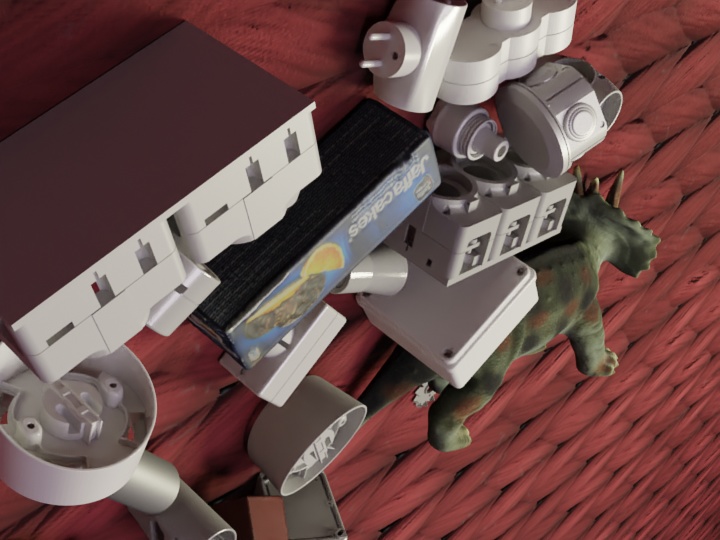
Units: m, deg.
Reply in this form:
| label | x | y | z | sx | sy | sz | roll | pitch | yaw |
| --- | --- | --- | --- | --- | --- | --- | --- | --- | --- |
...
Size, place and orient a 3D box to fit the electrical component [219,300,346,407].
| label | x | y | z | sx | sy | sz | roll | pitch | yaw |
| --- | --- | --- | --- | --- | --- | --- | --- | --- | --- |
| electrical component | -0.064 | 0.046 | 0.784 | 0.083 | 0.047 | 0.076 | -53 | 150 | -3 |

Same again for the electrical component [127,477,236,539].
| label | x | y | z | sx | sy | sz | roll | pitch | yaw |
| --- | --- | --- | --- | --- | --- | --- | --- | --- | --- |
| electrical component | -0.134 | 0.200 | 0.811 | 0.043 | 0.077 | 0.079 | -32 | 143 | -34 |

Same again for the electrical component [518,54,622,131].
| label | x | y | z | sx | sy | sz | roll | pitch | yaw |
| --- | --- | --- | --- | --- | --- | --- | --- | --- | --- |
| electrical component | 0.161 | -0.134 | 0.885 | 0.079 | 0.077 | 0.044 | -41 | 147 | -21 |

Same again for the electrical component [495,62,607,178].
| label | x | y | z | sx | sy | sz | roll | pitch | yaw |
| --- | --- | --- | --- | --- | --- | --- | --- | --- | --- |
| electrical component | 0.144 | -0.115 | 0.818 | 0.051 | 0.080 | 0.080 | -34 | 145 | -12 |

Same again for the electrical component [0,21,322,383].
| label | x | y | z | sx | sy | sz | roll | pitch | yaw |
| --- | --- | --- | --- | --- | --- | --- | --- | --- | --- |
| electrical component | -0.122 | -0.039 | 0.560 | 0.186 | 0.105 | 0.060 | -40 | 147 | -23 |

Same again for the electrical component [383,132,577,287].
| label | x | y | z | sx | sy | sz | roll | pitch | yaw |
| --- | --- | --- | --- | --- | --- | --- | --- | --- | --- |
| electrical component | 0.091 | -0.056 | 0.854 | 0.150 | 0.089 | 0.061 | -23 | 138 | -41 |

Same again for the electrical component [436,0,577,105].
| label | x | y | z | sx | sy | sz | roll | pitch | yaw |
| --- | --- | --- | --- | --- | --- | --- | --- | --- | --- |
| electrical component | 0.106 | -0.183 | 0.785 | 0.138 | 0.052 | 0.073 | -36 | 145 | -29 |

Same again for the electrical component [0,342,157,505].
| label | x | y | z | sx | sy | sz | roll | pitch | yaw |
| --- | --- | --- | --- | --- | --- | --- | --- | --- | --- |
| electrical component | -0.171 | 0.085 | 0.631 | 0.099 | 0.099 | 0.064 | -22 | 143 | -43 |

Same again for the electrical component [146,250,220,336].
| label | x | y | z | sx | sy | sz | roll | pitch | yaw |
| --- | --- | --- | --- | --- | --- | --- | --- | --- | --- |
| electrical component | -0.122 | 0.007 | 0.660 | 0.047 | 0.055 | 0.055 | -50 | 150 | -1 |

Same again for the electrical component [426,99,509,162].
| label | x | y | z | sx | sy | sz | roll | pitch | yaw |
| --- | --- | --- | --- | --- | --- | --- | --- | --- | --- |
| electrical component | 0.085 | -0.105 | 0.825 | 0.043 | 0.062 | 0.043 | -35 | 145 | -30 |

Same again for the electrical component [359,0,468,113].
| label | x | y | z | sx | sy | sz | roll | pitch | yaw |
| --- | --- | --- | --- | --- | --- | --- | --- | --- | --- |
| electrical component | 0.029 | -0.148 | 0.720 | 0.079 | 0.044 | 0.077 | -15 | 132 | -47 |

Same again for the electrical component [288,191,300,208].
| label | x | y | z | sx | sy | sz | roll | pitch | yaw |
| --- | --- | --- | --- | --- | --- | --- | --- | --- | --- |
| electrical component | -0.061 | -0.069 | 0.676 | 0.066 | 0.048 | 0.055 | -29 | 134 | -36 |

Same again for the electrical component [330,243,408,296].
| label | x | y | z | sx | sy | sz | roll | pitch | yaw |
| --- | --- | --- | --- | --- | --- | --- | --- | --- | --- |
| electrical component | 0.000 | 0.000 | 0.834 | 0.065 | 0.044 | 0.044 | -3 | 123 | -47 |

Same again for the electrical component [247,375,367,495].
| label | x | y | z | sx | sy | sz | roll | pitch | yaw |
| --- | --- | --- | --- | --- | --- | --- | --- | --- | --- |
| electrical component | -0.042 | 0.138 | 0.889 | 0.099 | 0.064 | 0.099 | -35 | 144 | -30 |

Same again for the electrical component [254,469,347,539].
| label | x | y | z | sx | sy | sz | roll | pitch | yaw |
| --- | --- | --- | --- | --- | --- | --- | --- | --- | --- |
| electrical component | -0.057 | 0.218 | 0.928 | 0.062 | 0.096 | 0.061 | 0 | 125 | -20 |

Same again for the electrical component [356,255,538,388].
| label | x | y | z | sx | sy | sz | roll | pitch | yaw |
| --- | --- | --- | --- | --- | --- | --- | --- | --- | --- |
| electrical component | 0.073 | 0.022 | 0.890 | 0.108 | 0.109 | 0.056 | -47 | 152 | -12 |
